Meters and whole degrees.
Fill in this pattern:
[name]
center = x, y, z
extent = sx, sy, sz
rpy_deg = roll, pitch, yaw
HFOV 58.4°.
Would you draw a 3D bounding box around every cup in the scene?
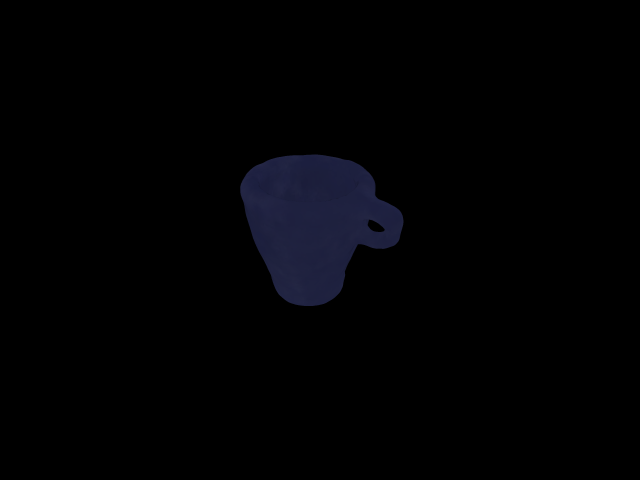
[cup]
center = 0.004, 0.001, 0.400
extent = 0.117, 0.095, 0.092
rpy_deg = 20, 36, 29
